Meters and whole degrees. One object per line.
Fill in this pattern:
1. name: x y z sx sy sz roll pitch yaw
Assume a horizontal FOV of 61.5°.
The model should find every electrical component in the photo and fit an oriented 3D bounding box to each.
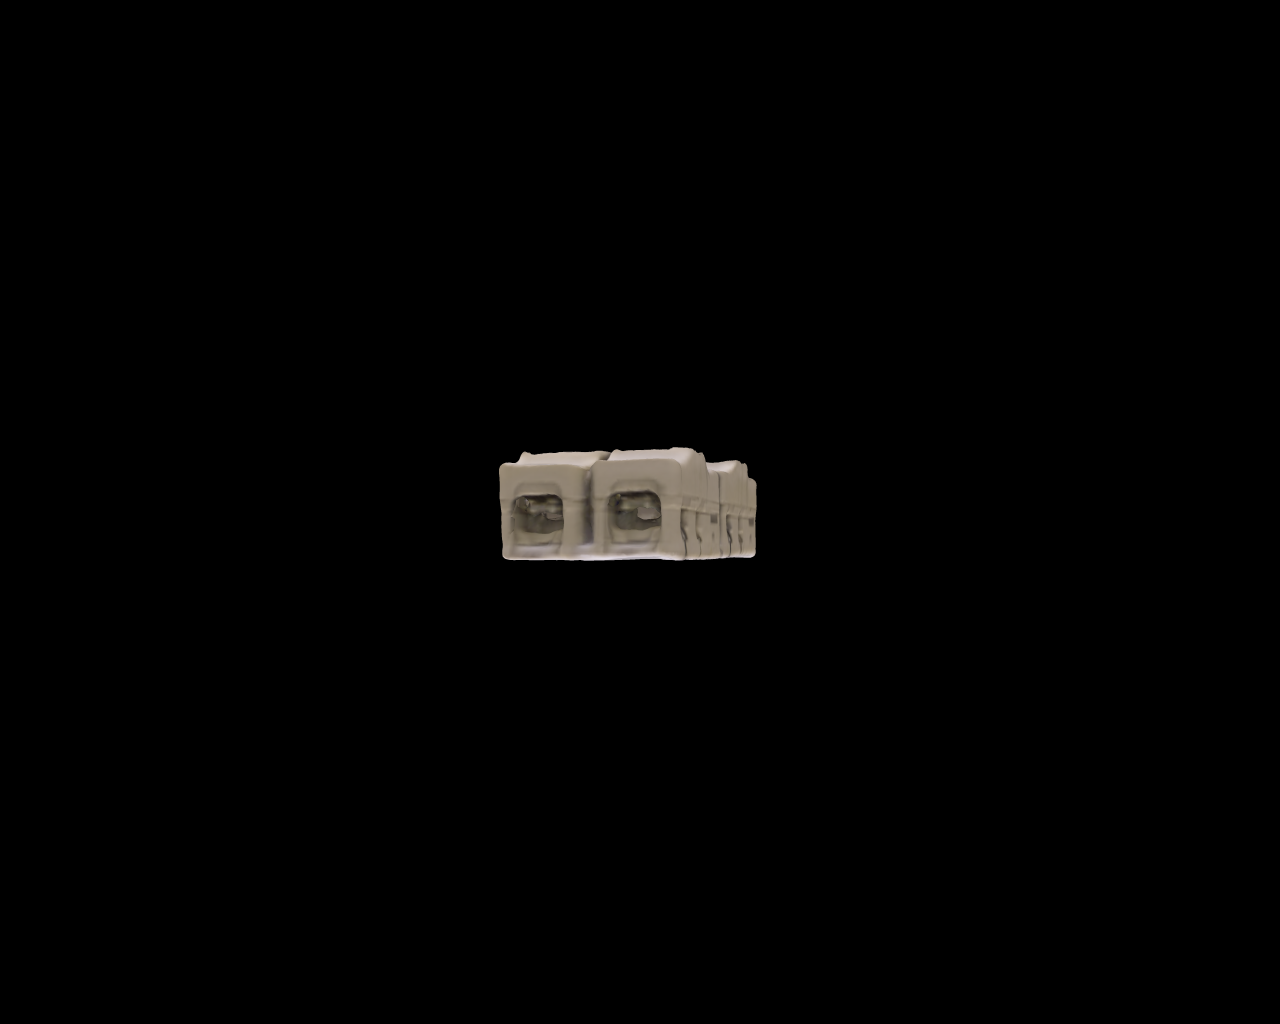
1. electrical component: 0.001 -0.003 0.650 0.105 0.060 0.186 -1 -2 20
